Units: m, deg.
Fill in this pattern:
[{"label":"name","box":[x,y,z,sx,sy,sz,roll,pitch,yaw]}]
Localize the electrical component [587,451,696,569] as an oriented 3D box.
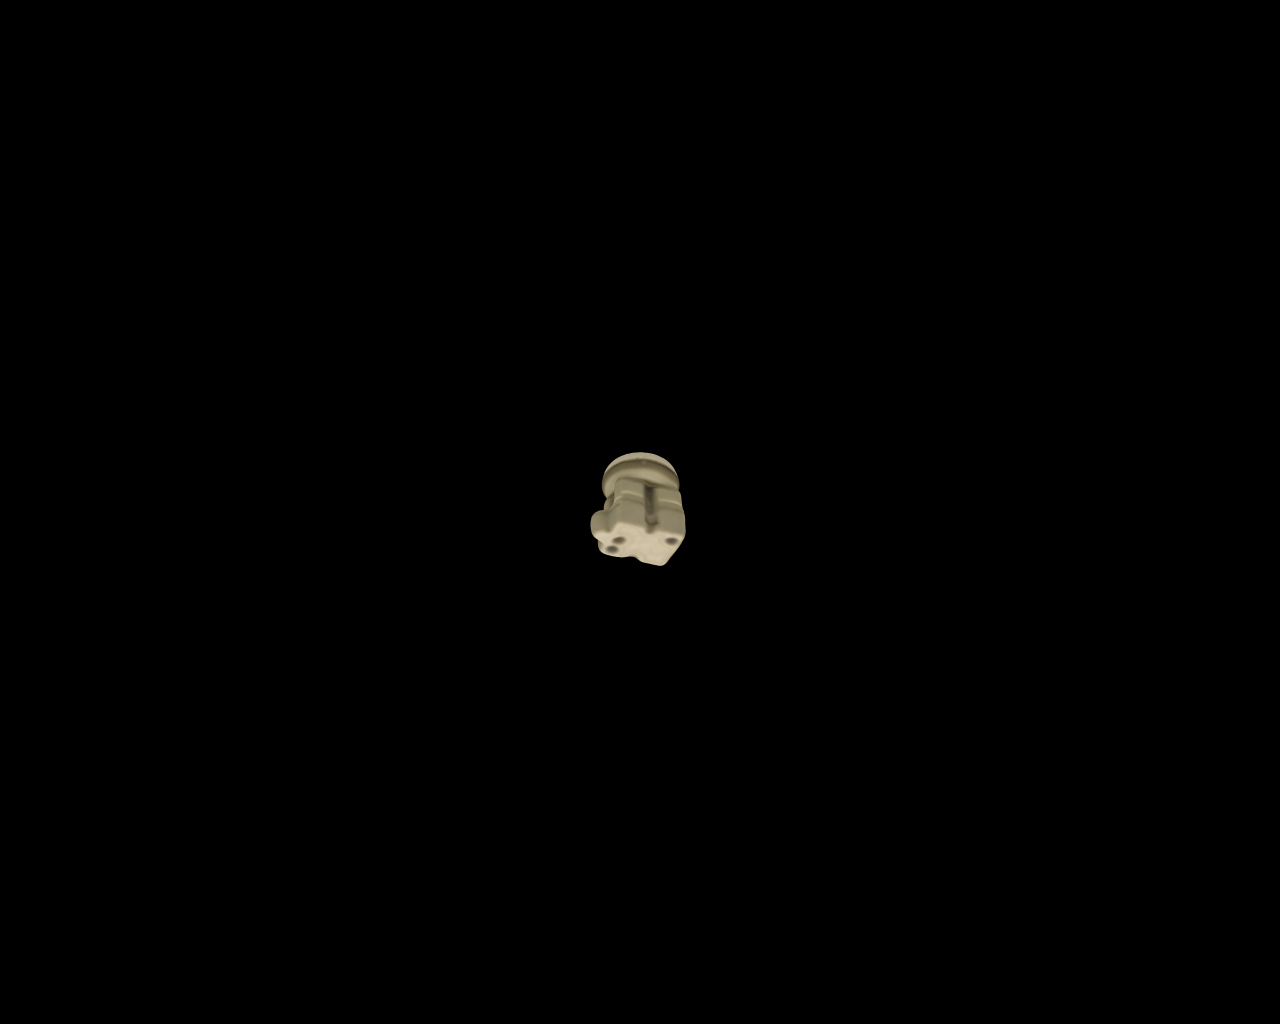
[{"label":"electrical component","box":[0.001,-0.003,0.650,0.066,0.055,0.048,14,-40,-17]}]
